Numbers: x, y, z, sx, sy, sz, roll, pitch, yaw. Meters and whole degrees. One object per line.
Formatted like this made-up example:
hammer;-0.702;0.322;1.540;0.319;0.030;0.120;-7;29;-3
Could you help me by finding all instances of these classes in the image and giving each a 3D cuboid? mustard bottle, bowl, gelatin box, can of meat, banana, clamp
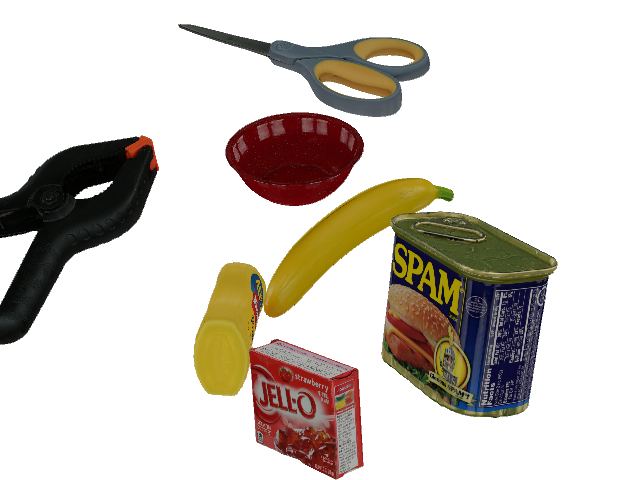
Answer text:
mustard bottle;-0.095;0.079;1.172;0.058;0.096;0.191;2;28;4
bowl;-0.030;-0.088;1.255;0.162;0.055;0.162;-2;36;1
gelatin box;-0.011;0.115;0.741;0.030;0.073;0.089;-17;21;-40
can of meat;0.076;0.039;0.584;0.057;0.084;0.102;-4;20;-26
banana;0.025;-0.001;0.921;0.198;0.037;0.069;-32;-47;4
clamp;-0.183;-0.018;0.693;0.120;0.039;0.171;33;56;18

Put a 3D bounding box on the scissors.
scissors;-0.006;-0.138;0.762;0.096;0.016;0.202;-30;45;-29
